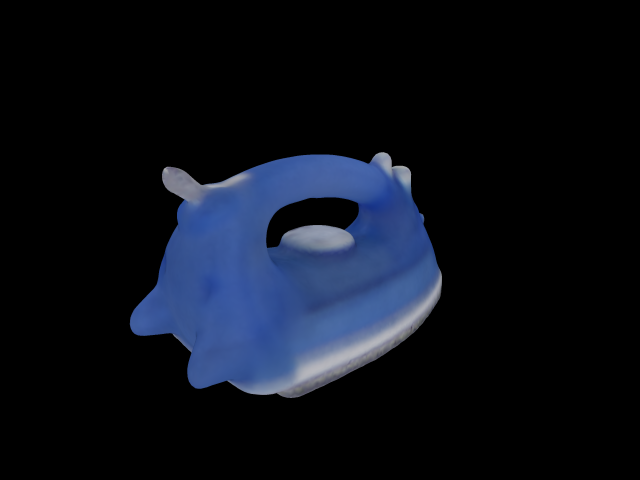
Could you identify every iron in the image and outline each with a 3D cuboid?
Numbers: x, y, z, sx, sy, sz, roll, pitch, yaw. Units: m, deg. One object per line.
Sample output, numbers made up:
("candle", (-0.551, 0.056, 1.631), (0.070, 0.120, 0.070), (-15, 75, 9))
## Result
("iron", (0.004, 0.001, 0.400), (0.259, 0.141, 0.118), (-17, 26, -38))
